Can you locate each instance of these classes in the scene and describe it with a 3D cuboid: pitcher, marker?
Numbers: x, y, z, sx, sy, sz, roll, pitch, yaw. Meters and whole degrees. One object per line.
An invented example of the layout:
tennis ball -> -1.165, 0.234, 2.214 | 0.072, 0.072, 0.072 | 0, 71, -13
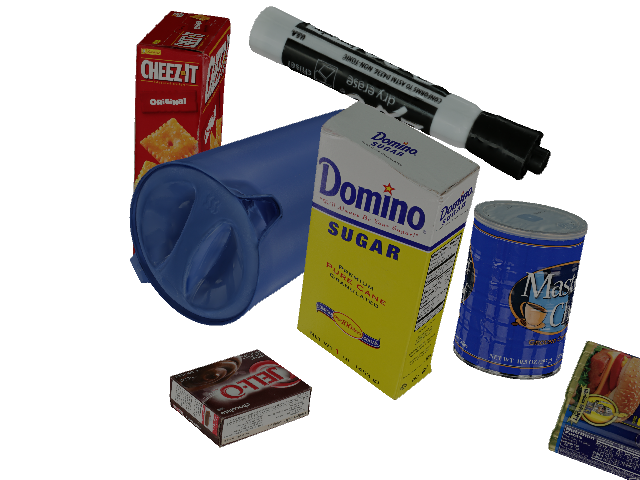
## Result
pitcher -> -0.040, -0.030, 0.907 | 0.149, 0.145, 0.242 | 27, 33, 26
marker -> 0.028, -0.054, 0.394 | 0.121, 0.020, 0.020 | 28, 8, 16

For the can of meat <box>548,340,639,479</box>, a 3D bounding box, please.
can of meat -> 0.227, 0.129, 0.804 | 0.084, 0.057, 0.102 | 18, 41, 19

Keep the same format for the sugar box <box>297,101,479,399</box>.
sugar box -> 0.037, 0.010, 0.672 | 0.093, 0.176, 0.048 | 33, 49, 28

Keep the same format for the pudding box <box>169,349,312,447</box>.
pudding box -> -0.079, 0.154, 1.054 | 0.113, 0.039, 0.090 | -16, 30, -37

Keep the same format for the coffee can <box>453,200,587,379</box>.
coffee can -> 0.184, 0.044, 0.990 | 0.103, 0.140, 0.103 | 6, 17, -2

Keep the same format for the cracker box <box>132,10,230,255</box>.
cracker box -> -0.136, -0.104, 1.058 | 0.072, 0.214, 0.164 | 6, 23, 1
